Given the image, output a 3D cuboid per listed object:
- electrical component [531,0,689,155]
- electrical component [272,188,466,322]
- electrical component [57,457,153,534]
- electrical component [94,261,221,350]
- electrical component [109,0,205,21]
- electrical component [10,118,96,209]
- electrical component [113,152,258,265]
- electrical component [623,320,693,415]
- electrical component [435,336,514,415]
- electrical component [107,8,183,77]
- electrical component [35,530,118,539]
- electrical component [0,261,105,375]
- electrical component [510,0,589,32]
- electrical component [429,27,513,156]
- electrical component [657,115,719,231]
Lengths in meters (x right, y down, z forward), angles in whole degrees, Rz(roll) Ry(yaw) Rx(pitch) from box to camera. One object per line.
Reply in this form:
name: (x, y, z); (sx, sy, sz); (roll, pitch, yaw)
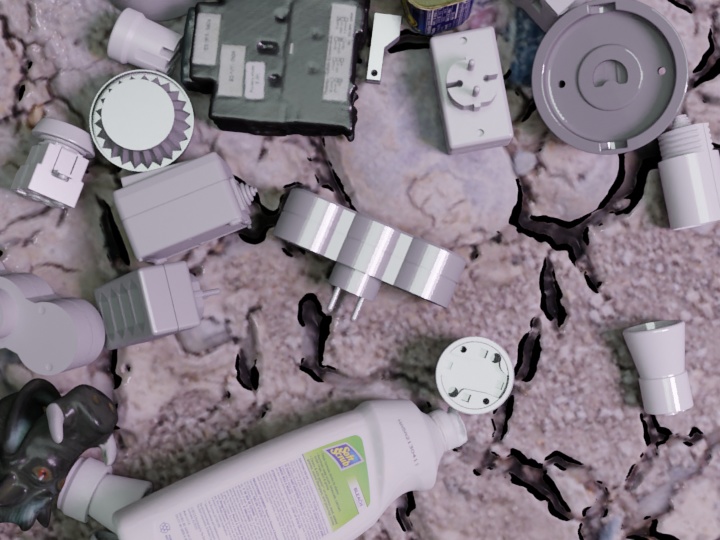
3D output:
electrical component: (0.183, -0.137, 0.774); (0.108, 0.060, 0.108); (3, 98, 22)
electrical component: (0.000, 0.000, 0.781); (0.138, 0.052, 0.073); (23, 88, 3)
electrical component: (-0.185, 0.165, 0.782); (0.055, 0.045, 0.045); (22, 88, 3)
electrical component: (-0.138, 0.023, 0.778); (0.076, 0.083, 0.047); (-11, 86, -37)
electrical component: (-0.160, -0.244, 0.803); (0.099, 0.064, 0.099); (-3, 77, 13)
electrical component: (-0.224, -0.078, 0.791); (0.048, 0.066, 0.055); (25, 78, -32)
electrical component: (-0.123, -0.049, 0.782); (0.096, 0.061, 0.061); (-22, 87, 0)
electrical component: (0.218, 0.072, 0.778); (0.044, 0.044, 0.065); (-11, 92, 1)
electrical component: (0.081, 0.075, 0.778); (0.055, 0.047, 0.055); (0, 87, 2)
electrical component: (-0.159, -0.167, 0.801); (0.046, 0.040, 0.040); (23, 88, -3)
electrical component: (-0.208, 0.225, 0.780); (0.079, 0.044, 0.077); (29, 88, 3)
electrical component: (-0.257, 0.030, 0.762); (0.138, 0.074, 0.052); (25, 101, 14)
electrical component: (0.166, -0.258, 0.784); (0.150, 0.061, 0.089); (-41, 87, -1)
electrical component: (0.080, -0.132, 0.774); (0.047, 0.076, 0.083); (-10, 87, 2)
electrical component: (0.241, -0.073, 0.783); (0.043, 0.043, 0.081); (-10, 87, 1)
